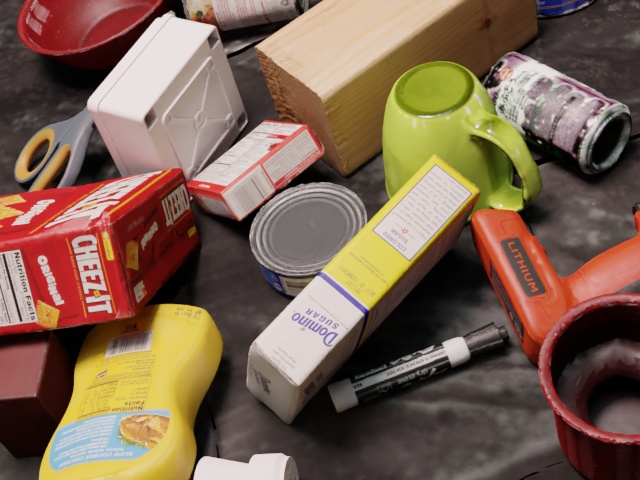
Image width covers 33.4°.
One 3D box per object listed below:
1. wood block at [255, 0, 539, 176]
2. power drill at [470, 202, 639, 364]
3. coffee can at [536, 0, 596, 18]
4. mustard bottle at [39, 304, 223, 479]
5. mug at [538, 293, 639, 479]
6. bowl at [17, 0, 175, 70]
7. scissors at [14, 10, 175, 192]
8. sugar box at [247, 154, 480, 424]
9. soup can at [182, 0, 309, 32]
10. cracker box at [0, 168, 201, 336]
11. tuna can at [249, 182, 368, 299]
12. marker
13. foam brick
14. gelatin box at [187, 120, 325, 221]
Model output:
[{"bbox_3d":[0.064,-0.156,0.838,0.206,0.091,0.090,-36,51,-14],"label":"wood block"},{"bbox_3d":[0.195,-0.014,0.680,0.187,0.057,0.184,-22,62,2],"label":"power drill"},{"bbox_3d":[0.180,-0.266,0.861,0.103,0.140,0.103,-9,49,10],"label":"coffee can"},{"bbox_3d":[-0.121,0.125,0.658,0.096,0.058,0.191,-11,38,16],"label":"mustard bottle"},{"bbox_3d":[0.184,0.086,0.601,0.117,0.081,0.093,-22,51,0],"label":"mug"},{"bbox_3d":[-0.193,-0.207,0.979,0.162,0.055,0.162,-12,48,14],"label":"bowl"},{"bbox_3d":[-0.193,-0.109,0.879,0.096,0.016,0.202,28,87,47],"label":"scissors"},{"bbox_3d":[0.026,0.032,0.686,0.048,0.093,0.176,42,69,13],"label":"sugar box"},{"bbox_3d":[-0.067,-0.224,0.951,0.102,0.068,0.068,-8,49,10],"label":"soup can"},{"bbox_3d":[-0.211,0.010,0.749,0.214,0.072,0.164,-9,15,12],"label":"cracker box"},{"bbox_3d":[-0.005,0.001,0.765,0.086,0.033,0.086,-9,49,10],"label":"tuna can"},{"bbox_3d":[0.064,0.081,0.686,0.121,0.020,0.020,-21,48,-1],"label":"marker"},{"bbox_3d":[-0.191,0.103,0.708,0.051,0.078,0.053,-6,50,11],"label":"foam brick"},{"bbox_3d":[-0.050,-0.054,0.811,0.089,0.030,0.073,-40,24,-18],"label":"gelatin box"}]
